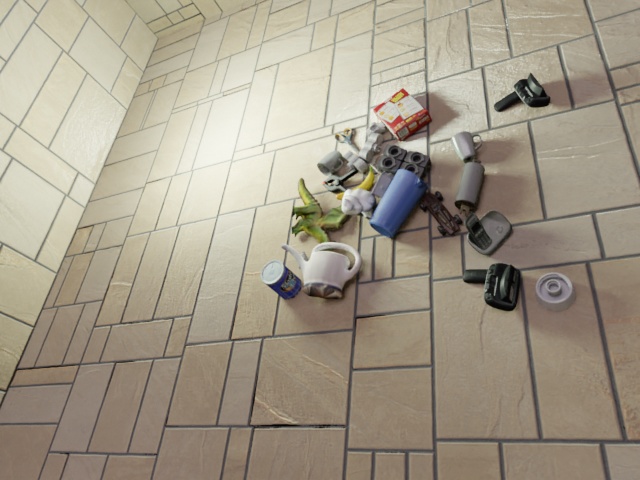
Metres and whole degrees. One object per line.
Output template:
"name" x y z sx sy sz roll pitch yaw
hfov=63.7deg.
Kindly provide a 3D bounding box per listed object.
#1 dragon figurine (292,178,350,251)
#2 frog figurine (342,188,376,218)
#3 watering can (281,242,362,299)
"dragon figurine" 0.006 -0.106 2.112 0.242 0.119 0.420 -2 57 10
"frog figurine" 0.139 -0.150 1.990 0.122 0.158 0.139 -51 53 10
"watering can" -0.012 0.109 1.934 0.347 0.102 0.229 2 60 24
